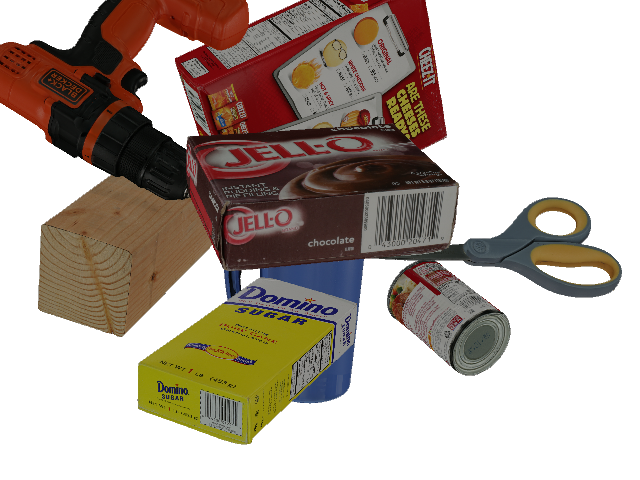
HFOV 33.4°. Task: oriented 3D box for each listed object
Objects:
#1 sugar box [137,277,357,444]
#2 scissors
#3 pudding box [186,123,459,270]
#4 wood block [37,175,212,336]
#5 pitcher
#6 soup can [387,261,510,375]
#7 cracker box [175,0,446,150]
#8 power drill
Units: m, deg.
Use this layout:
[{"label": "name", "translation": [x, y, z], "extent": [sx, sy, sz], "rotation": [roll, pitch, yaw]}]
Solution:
[{"label": "sugar box", "translation": [-0.050, 0.084, 0.807], "extent": [0.093, 0.048, 0.176], "rotation": [15, 28, 22]}, {"label": "scissors", "translation": [0.122, -0.005, 0.781], "extent": [0.201, 0.096, 0.016], "rotation": [12, -41, -3]}, {"label": "pudding box", "translation": [-0.002, -0.024, 0.514], "extent": [0.113, 0.039, 0.090], "rotation": [-3, 26, -16]}, {"label": "wood block", "translation": [-0.177, -0.005, 1.025], "extent": [0.090, 0.091, 0.205], "rotation": [17, 28, 11]}, {"label": "pitcher", "translation": [-0.023, 0.067, 1.279], "extent": [0.149, 0.243, 0.144], "rotation": [10, 18, 24]}, {"label": "soup can", "translation": [0.117, 0.069, 0.977], "extent": [0.068, 0.068, 0.102], "rotation": [0, 26, -34]}, {"label": "cracker box", "translation": [-0.005, -0.125, 0.940], "extent": [0.213, 0.164, 0.072], "rotation": [-27, 43, -13]}, {"label": "power drill", "translation": [-0.134, -0.132, 0.818], "extent": [0.184, 0.187, 0.057], "rotation": [32, -34, 6]}]
